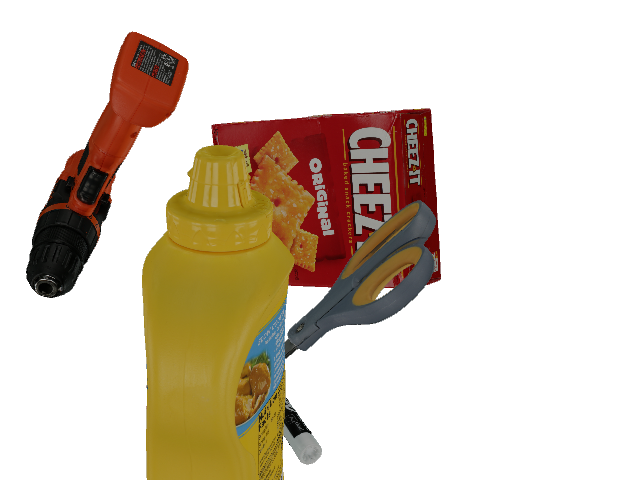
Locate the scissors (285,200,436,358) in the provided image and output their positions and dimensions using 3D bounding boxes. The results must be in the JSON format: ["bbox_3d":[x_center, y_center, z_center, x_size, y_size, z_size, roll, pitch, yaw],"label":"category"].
[{"bbox_3d":[0.000,0.057,0.641,0.016,0.202,0.096,42,3,-19],"label":"scissors"}]

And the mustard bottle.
[{"bbox_3d":[-0.041,0.054,0.436,0.058,0.192,0.096,8,24,11],"label":"mustard bottle"}]

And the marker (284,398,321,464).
[{"bbox_3d":[-0.032,0.131,0.837,0.020,0.020,0.121,0,27,-28],"label":"marker"}]

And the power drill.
[{"bbox_3d":[-0.178,-0.063,0.868,0.057,0.188,0.184,26,32,-18],"label":"power drill"}]

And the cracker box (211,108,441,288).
[{"bbox_3d":[0.002,-0.039,1.027,0.214,0.164,0.072,0,9,33],"label":"cracker box"}]
